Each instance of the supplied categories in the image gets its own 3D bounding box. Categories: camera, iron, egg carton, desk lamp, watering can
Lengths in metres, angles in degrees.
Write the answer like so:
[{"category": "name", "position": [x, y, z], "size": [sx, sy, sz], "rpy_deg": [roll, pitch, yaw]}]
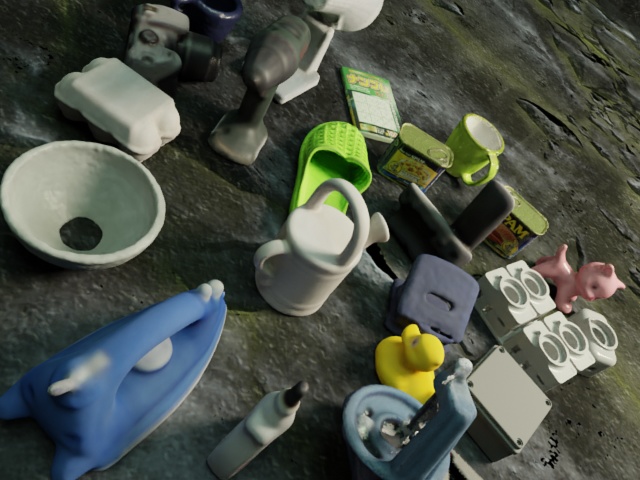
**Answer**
[{"category": "camera", "position": [-0.214, -0.276, 0.845], "size": [0.137, 0.100, 0.143], "rpy_deg": [8, 52, -25]}, {"category": "iron", "position": [-0.163, 0.100, 0.552], "size": [0.118, 0.141, 0.259], "rpy_deg": [44, 46, 7]}, {"category": "egg carton", "position": [-0.263, -0.172, 0.756], "size": [0.150, 0.069, 0.107], "rpy_deg": [35, 45, -2]}, {"category": "desk lamp", "position": [-0.003, -0.361, 0.958], "size": [0.118, 0.213, 0.204], "rpy_deg": [41, 46, 4]}, {"category": "watering can", "position": [0.005, 0.001, 0.693], "size": [0.101, 0.194, 0.173], "rpy_deg": [46, 46, 9]}]

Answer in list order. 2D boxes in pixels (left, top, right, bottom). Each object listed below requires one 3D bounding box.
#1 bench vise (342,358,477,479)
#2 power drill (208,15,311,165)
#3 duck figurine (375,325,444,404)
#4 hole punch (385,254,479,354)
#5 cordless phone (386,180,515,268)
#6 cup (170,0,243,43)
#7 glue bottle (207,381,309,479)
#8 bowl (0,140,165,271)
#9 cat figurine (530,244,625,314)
[{"category": "bench vise", "position": [0.096, 0.220, 0.558], "size": [0.122, 0.219, 0.207], "rpy_deg": [0, 56, -31]}, {"category": "power drill", "position": [-0.083, -0.208, 0.794], "size": [0.076, 0.208, 0.230], "rpy_deg": [28, 46, -9]}, {"category": "duck figurine", "position": [0.123, 0.156, 0.718], "size": [0.078, 0.086, 0.104], "rpy_deg": [-7, 60, -35]}, {"category": "hole punch", "position": [0.156, 0.089, 0.786], "size": [0.109, 0.091, 0.101], "rpy_deg": [27, 46, -10]}, {"category": "cordless phone", "position": [0.198, -0.047, 0.852], "size": [0.094, 0.185, 0.147], "rpy_deg": [-25, 71, -41]}, {"category": "cup", "position": [-0.192, -0.354, 0.923], "size": [0.118, 0.095, 0.091], "rpy_deg": [-14, 64, -37]}, {"category": "glue bottle", "position": [-0.050, 0.172, 0.540], "size": [0.037, 0.173, 0.078], "rpy_deg": [45, 46, 8]}, {"category": "bowl", "position": [-0.263, -0.027, 0.638], "size": [0.168, 0.074, 0.167], "rpy_deg": [16, 49, -19]}, {"category": "cat figurine", "position": [0.435, 0.060, 0.957], "size": [0.128, 0.117, 0.067], "rpy_deg": [43, 46, 6]}]
